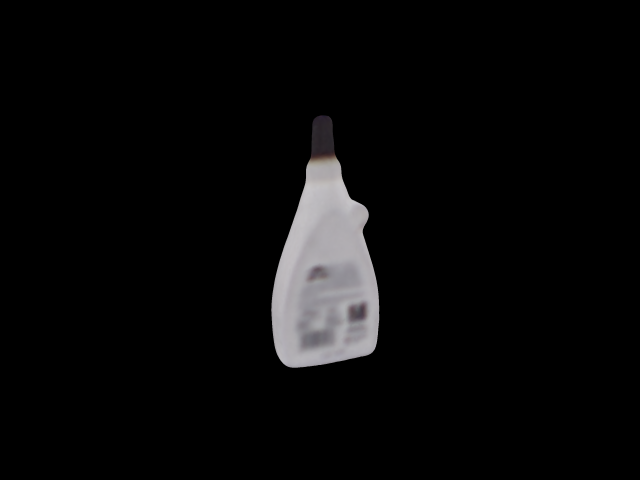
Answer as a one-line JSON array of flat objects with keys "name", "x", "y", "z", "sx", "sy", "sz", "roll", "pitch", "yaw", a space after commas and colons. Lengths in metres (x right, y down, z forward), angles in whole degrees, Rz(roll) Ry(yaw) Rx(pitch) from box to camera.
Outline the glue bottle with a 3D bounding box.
[{"name": "glue bottle", "x": 0.004, "y": 0.001, "z": 0.400, "sx": 0.078, "sy": 0.173, "sz": 0.037, "roll": -6, "pitch": 17, "yaw": -19}]
